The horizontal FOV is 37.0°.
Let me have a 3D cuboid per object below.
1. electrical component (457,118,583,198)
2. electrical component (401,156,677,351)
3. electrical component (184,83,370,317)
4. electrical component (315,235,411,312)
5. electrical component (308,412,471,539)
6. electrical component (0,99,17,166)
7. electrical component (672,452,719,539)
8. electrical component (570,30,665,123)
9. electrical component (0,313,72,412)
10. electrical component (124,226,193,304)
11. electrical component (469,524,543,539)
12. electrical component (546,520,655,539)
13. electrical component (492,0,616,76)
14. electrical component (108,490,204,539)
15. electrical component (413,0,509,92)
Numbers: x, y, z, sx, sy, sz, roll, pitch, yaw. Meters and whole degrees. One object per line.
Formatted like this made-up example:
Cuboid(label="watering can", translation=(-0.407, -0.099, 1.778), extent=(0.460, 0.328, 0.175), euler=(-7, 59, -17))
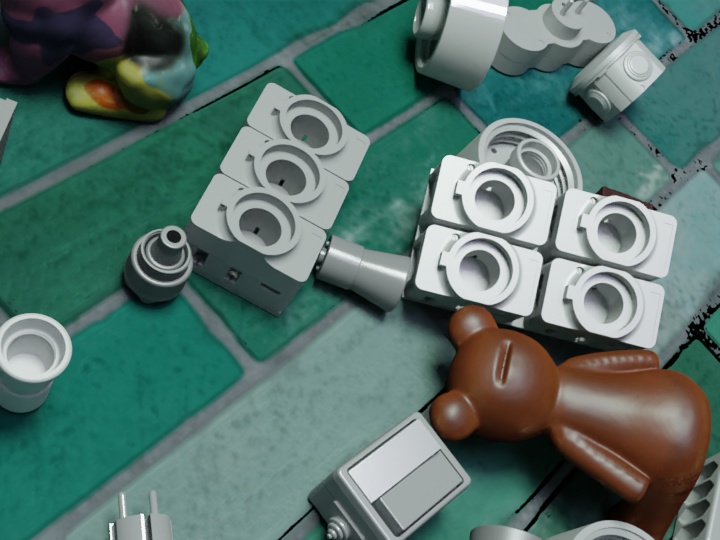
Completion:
Cuboid(label="electrical component", translation=(0.135, -0.077, 0.898), extent=(0.108, 0.060, 0.108), euler=(12, 57, -19))
Cuboid(label="electrical component", translation=(0.137, -0.010, 0.818), extent=(0.186, 0.060, 0.105), euler=(14, 79, -6))
Cuboid(label="electrical component", translation=(-0.062, -0.056, 0.790), extent=(0.089, 0.061, 0.150), euler=(29, 53, -8))
Cuboid(label="electrical component", translation=(0.000, 0.000, 0.800), extent=(0.065, 0.044, 0.044), euler=(21, 54, -8))
Cuboid(label="electrical component", translation=(0.017, 0.146, 0.707), extent=(0.096, 0.061, 0.061), euler=(-31, 78, -36))
Cuboid(label="electrical component", translation=(-0.256, -0.034, 0.625), extent=(0.062, 0.150, 0.089), euler=(21, 54, -15))
Cuboid(label="electrical component", translation=(0.287, 0.196, 0.819), extent=(0.076, 0.047, 0.083), euler=(32, 53, -6))
Cuboid(label="electrical component", translation=(0.239, -0.180, 1.001), extent=(0.051, 0.080, 0.080), euler=(46, 52, -1))
Cuboid(label="electrical component", translation=(-0.202, 0.060, 0.649), extent=(0.044, 0.065, 0.044), euler=(12, 58, -19))
Cuboid(label="electrical component", translation=(-0.133, -0.007, 0.725), extent=(0.043, 0.062, 0.043), euler=(12, 57, -19))
Cuboid(label="electrical component", translation=(0.096, 0.203, 0.717), extent=(0.055, 0.055, 0.047), euler=(25, 57, -11))
Cuboid(label="electrical component", translation=(0.173, 0.225, 0.737), extent=(0.108, 0.060, 0.108), euler=(12, 57, -19))
Cuboid(label="electrical component", translation=(0.186, -0.228, 1.007), extent=(0.138, 0.073, 0.052), euler=(-13, 68, -31))
Cuboid(label="electrical component", translation=(-0.128, 0.167, 0.633), extent=(0.066, 0.047, 0.076), euler=(2, 61, -25))
Cuboid(label="electrical component", translation=(0.080, -0.214, 0.929), extent=(0.060, 0.108, 0.108), euler=(12, 57, -12))
